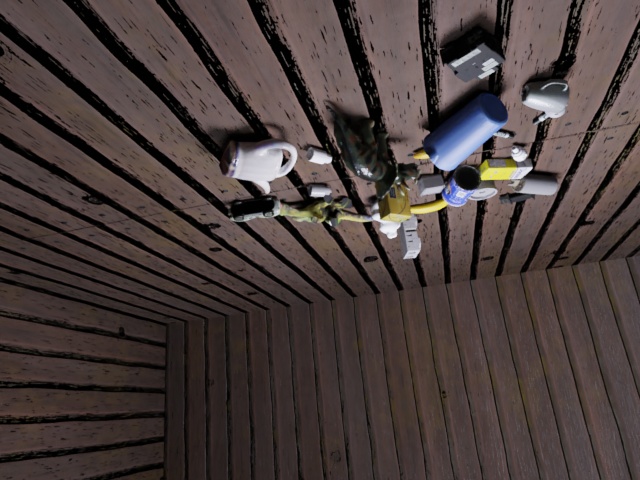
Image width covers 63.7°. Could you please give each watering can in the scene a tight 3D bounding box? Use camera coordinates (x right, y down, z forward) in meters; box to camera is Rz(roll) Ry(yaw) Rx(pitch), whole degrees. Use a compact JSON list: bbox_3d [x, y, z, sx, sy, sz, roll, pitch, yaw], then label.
[{"bbox_3d":[-0.203,-0.222,1.597,0.224,0.106,0.342,3,159,-21],"label":"watering can"}]

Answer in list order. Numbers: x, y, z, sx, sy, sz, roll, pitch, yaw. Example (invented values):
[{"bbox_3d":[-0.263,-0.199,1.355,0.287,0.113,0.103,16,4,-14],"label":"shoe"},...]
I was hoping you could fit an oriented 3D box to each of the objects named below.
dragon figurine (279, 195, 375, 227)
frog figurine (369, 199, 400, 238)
[{"bbox_3d":[0.006,-0.104,2.063,0.409,0.123,0.242,11,172,-35],"label":"dragon figurine"},{"bbox_3d":[0.267,-0.091,2.026,0.137,0.162,0.121,7,155,-29],"label":"frog figurine"}]
